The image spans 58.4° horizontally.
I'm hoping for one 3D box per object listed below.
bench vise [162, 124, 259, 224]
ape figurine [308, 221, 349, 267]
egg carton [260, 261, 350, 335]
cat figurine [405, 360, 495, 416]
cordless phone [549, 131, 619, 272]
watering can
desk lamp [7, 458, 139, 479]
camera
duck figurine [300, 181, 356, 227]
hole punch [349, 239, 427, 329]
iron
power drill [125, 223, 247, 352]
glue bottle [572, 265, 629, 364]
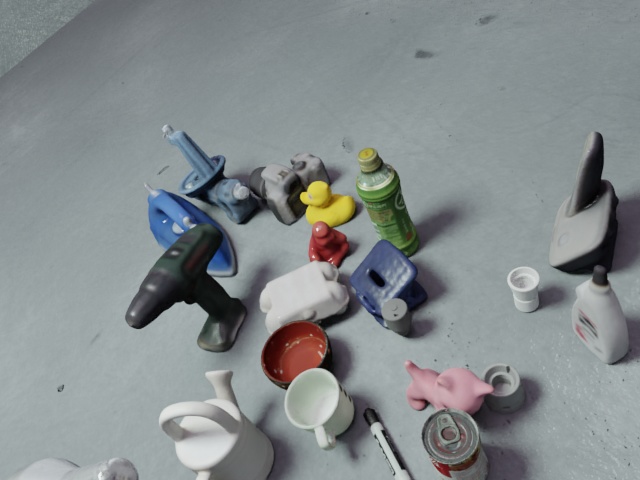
[{"bbox_3d":[-0.224,-0.147,1.185,0.206,0.220,0.121,5,52,29],"label":"bench vise"},{"bbox_3d":[0.009,0.004,1.027,0.077,0.092,0.076,-22,44,6],"label":"ape figurine"},{"bbox_3d":[-0.027,0.102,0.969,0.150,0.070,0.107,-26,44,1],"label":"egg carton"},{"bbox_3d":[0.165,0.197,0.756,0.127,0.118,0.067,24,63,39],"label":"cat figurine"},{"bbox_3d":[0.383,-0.052,0.835,0.093,0.185,0.148,2,51,27],"label":"cordless phone"},{"bbox_3d":[-0.147,0.264,0.786,0.101,0.195,0.172,-27,44,1],"label":"watering can"},{"bbox_3d":[-0.273,0.353,0.749,0.203,0.214,0.118,-15,45,12],"label":"desk lamp"},{"bbox_3d":[-0.077,-0.124,1.180,0.136,0.101,0.143,25,64,39],"label":"camera"},{"bbox_3d":[0.012,-0.077,1.104,0.104,0.086,0.077,-6,48,21],"label":"duck figurine"},{"bbox_3d":[0.104,0.070,0.922,0.101,0.091,0.108,-35,44,-8],"label":"hole punch"},{"bbox_3d":[-0.268,-0.027,1.151,0.119,0.142,0.257,-43,46,-16],"label":"iron"},{"bbox_3d":[-0.210,0.096,0.961,0.075,0.209,0.230,0,50,26],"label":"power drill"},{"bbox_3d":[0.354,0.086,0.728,0.037,0.174,0.078,-32,44,-5],"label":"glue bottle"}]
